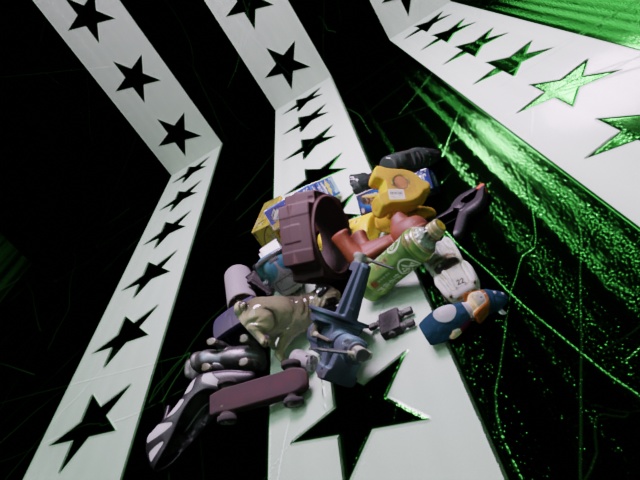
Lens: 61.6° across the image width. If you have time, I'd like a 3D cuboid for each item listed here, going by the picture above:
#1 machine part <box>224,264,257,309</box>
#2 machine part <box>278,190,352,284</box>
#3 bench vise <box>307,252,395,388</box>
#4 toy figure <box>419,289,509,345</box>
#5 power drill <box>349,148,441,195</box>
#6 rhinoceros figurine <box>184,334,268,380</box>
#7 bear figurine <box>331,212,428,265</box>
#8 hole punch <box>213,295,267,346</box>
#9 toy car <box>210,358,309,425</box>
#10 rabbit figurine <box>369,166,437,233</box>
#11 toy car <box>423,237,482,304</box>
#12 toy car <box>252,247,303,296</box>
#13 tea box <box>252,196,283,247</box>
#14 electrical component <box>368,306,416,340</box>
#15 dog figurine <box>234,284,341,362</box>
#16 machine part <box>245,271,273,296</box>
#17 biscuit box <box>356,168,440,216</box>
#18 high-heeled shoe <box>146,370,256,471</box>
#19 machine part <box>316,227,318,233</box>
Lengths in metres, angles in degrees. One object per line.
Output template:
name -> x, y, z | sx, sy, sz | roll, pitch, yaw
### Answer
machine part -> -0.208, 0.131, 1.403 | 0.079, 0.079, 0.243 | -34, 25, 2
machine part -> -0.002, -0.004, 1.215 | 0.087, 0.201, 0.201 | -12, 78, 27
bench vise -> 0.047, 0.137, 0.989 | 0.223, 0.129, 0.240 | 158, 132, -80
toy figure -> 0.244, 0.125, 0.907 | 0.154, 0.057, 0.064 | -30, 64, 6
power drill -> 0.196, -0.180, 1.432 | 0.207, 0.086, 0.232 | -16, 2, 37
rhinoceros figurine -> -0.206, 0.259, 1.152 | 0.190, 0.112, 0.073 | -13, 59, 14
bear figurine -> 0.143, -0.008, 1.144 | 0.196, 0.132, 0.120 | -42, -21, 28
hole punch -> -0.185, 0.187, 1.229 | 0.142, 0.092, 0.116 | -35, 44, 6
toy car -> -0.114, 0.290, 1.017 | 0.202, 0.053, 0.089 | -20, 52, 11
rabbit figurine -> 0.181, -0.083, 1.245 | 0.162, 0.173, 0.122 | -7, 55, -14
toy car -> 0.244, 0.054, 1.025 | 0.073, 0.056, 0.202 | -31, 26, 8
toy car -> -0.089, 0.088, 1.299 | 0.109, 0.161, 0.103 | -29, 68, -5
tea box -> -0.133, -0.044, 1.595 | 0.068, 0.098, 0.170 | -24, 29, 23
electrical component -> 0.134, 0.159, 1.013 | 0.094, 0.021, 0.063 | -25, 27, 18
dog figurine -> -0.064, 0.137, 1.126 | 0.190, 0.172, 0.121 | -45, 38, -6
machine part -> -0.149, 0.097, 1.410 | 0.039, 0.084, 0.139 | -60, 5, 20
biscuit box -> 0.194, -0.115, 1.347 | 0.203, 0.062, 0.059 | -21, 73, 26
high-heeled shoe -> -0.237, 0.354, 1.064 | 0.249, 0.086, 0.145 | -28, 35, 14
machine part -> -0.021, -0.047, 1.449 | 0.179, 0.056, 0.179 | -32, 4, 2
